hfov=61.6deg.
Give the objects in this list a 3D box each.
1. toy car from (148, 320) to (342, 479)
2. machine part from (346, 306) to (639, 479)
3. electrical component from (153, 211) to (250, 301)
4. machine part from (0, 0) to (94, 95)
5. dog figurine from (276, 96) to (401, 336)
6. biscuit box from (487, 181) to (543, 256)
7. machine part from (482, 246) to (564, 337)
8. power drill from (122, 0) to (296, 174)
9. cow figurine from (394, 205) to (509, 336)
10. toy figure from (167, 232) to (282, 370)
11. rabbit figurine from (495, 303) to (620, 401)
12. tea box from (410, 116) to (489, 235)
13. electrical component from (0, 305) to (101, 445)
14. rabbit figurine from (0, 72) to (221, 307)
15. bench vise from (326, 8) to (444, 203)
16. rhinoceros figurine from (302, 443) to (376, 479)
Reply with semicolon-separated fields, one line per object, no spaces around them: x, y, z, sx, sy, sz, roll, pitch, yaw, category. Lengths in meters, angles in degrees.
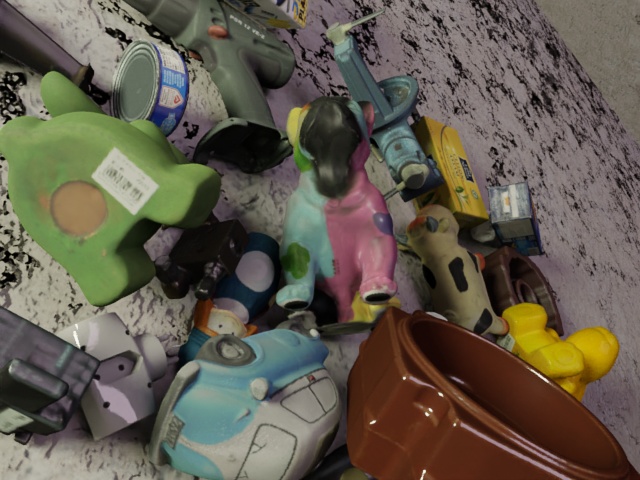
-0.038;0.131;0.405;0.103;0.109;0.161;37;23;28;toy car
0.125;0.142;0.414;0.201;0.087;0.201;26;13;-3;machine part
-0.109;0.008;0.465;0.045;0.078;0.102;60;37;-32;electrical component
-0.255;-0.167;0.447;0.138;0.039;0.084;37;38;-22;machine part
0.017;-0.030;0.526;0.191;0.109;0.219;72;15;-66;dog figurine
0.318;-0.026;0.866;0.202;0.059;0.063;34;51;-59;biscuit box
0.319;0.098;0.860;0.179;0.056;0.179;27;47;-34;machine part
-0.114;-0.179;0.578;0.232;0.086;0.207;8;52;-46;power drill
0.170;0.043;0.722;0.127;0.085;0.195;14;57;-48;cow figurine
-0.079;0.058;0.472;0.064;0.057;0.154;14;47;8;toy figure
0.334;0.173;0.737;0.173;0.162;0.122;-8;26;-20;rabbit figurine
0.189;-0.098;0.841;0.098;0.068;0.169;6;60;-44;tea box
-0.174;0.076;0.309;0.074;0.119;0.048;36;44;-22;electrical component
-0.161;-0.044;0.417;0.159;0.121;0.170;33;11;-6;rabbit figurine
0.077;-0.170;0.714;0.240;0.129;0.224;54;28;-34;bench vise
0.062;0.208;0.479;0.190;0.112;0.073;-1;23;-34;rhinoceros figurine
